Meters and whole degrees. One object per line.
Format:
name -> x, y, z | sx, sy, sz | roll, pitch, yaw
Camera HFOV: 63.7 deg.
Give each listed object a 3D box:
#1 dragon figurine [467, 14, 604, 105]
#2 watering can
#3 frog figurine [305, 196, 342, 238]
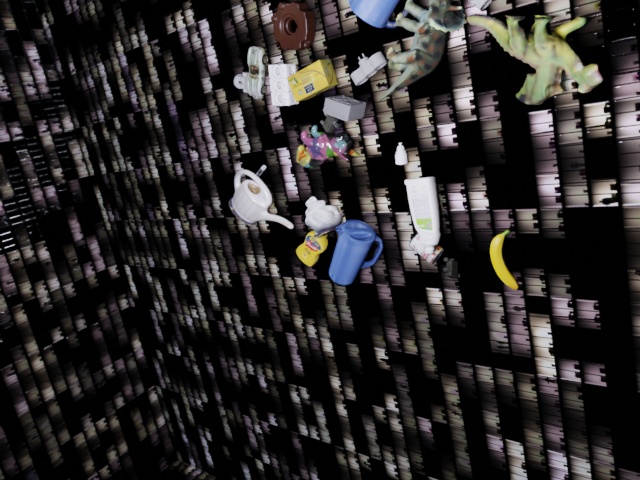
dragon figurine -> 0.565, -0.481, 1.383 | 0.415, 0.123, 0.238 | 29, 133, 48
watering can -> -0.266, -0.138, 2.201 | 0.349, 0.105, 0.220 | 52, 133, 8
frog figurine -> 0.006, -0.100, 1.988 | 0.137, 0.122, 0.160 | -22, 84, 10
